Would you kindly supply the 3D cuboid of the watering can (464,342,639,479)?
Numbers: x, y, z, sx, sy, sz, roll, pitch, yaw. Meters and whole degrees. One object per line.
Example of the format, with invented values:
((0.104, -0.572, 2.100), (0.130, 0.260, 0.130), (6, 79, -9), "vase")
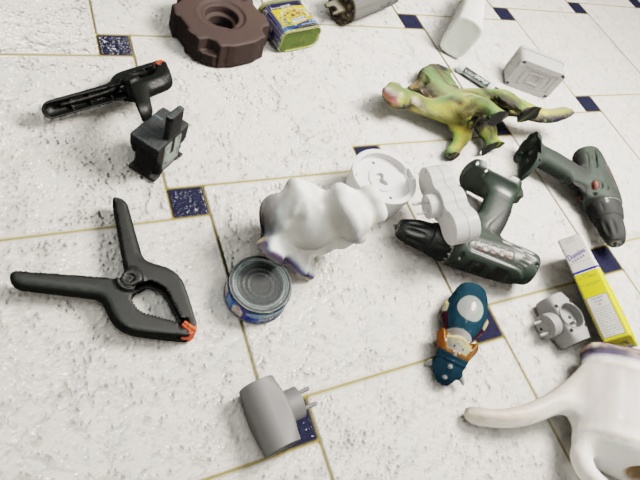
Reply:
((0.380, 0.234, 0.693), (0.348, 0.101, 0.229), (25, 51, 8), "watering can")

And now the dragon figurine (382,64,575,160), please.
((0.295, -0.286, 1.019), (0.413, 0.119, 0.247), (-15, 56, -30), "dragon figurine")

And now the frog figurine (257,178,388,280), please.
((0.002, -0.035, 0.691), (0.135, 0.158, 0.125), (44, 11, -30), "frog figurine")
